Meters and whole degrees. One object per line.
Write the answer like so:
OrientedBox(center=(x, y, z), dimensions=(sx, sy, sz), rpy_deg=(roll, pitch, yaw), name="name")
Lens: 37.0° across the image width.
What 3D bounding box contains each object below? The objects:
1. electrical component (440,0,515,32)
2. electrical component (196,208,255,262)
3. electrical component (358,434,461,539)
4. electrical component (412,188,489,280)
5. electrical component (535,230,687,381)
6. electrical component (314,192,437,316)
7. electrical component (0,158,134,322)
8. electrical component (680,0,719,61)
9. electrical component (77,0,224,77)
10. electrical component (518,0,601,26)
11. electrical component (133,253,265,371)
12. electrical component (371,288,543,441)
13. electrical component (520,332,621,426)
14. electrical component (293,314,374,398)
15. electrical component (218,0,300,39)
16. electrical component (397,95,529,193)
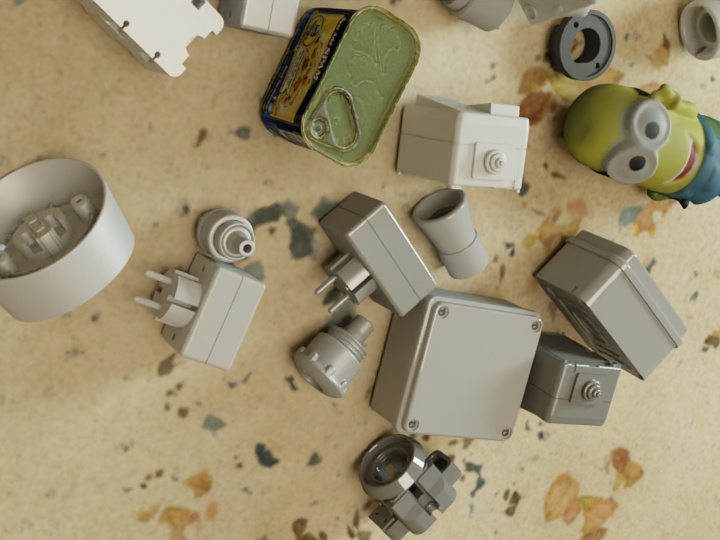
OrientedBox(center=(0.076, -0.203, 0.779), dimensions=(0.078, 0.040, 0.040), rpy_deg=(19, 94, -31), name="electrical component")
OrientedBox(center=(-0.088, -0.021, 0.731), dimensions=(0.035, 0.061, 0.035), rpy_deg=(-8, 107, -26), name="electrical component")
OrientedBox(center=(0.035, 0.167, 0.852), dimensions=(0.078, 0.058, 0.057), rpy_deg=(-44, 122, -11), name="electrical component")
OrientedBox(center=(0.073, -0.025, 0.828), dimensions=(0.044, 0.044, 0.065), rpy_deg=(-39, 123, -13), name="electrical component")
OrientedBox(center=(0.209, 0.028, 0.893), dimensions=(0.057, 0.078, 0.113), rpy_deg=(-46, 119, -6), name="electrical component")
OrientedBox(center=(0.000, 0.000, 0.791), dimensions=(0.076, 0.047, 0.083), rpy_deg=(-41, 119, -12), name="electrical component")
OrientedBox(center=(-0.191, -0.018, 0.659), dimensions=(0.099, 0.099, 0.064), rpy_deg=(-38, 124, -14), name="electrical component")
OrientedBox(center=(0.299, -0.203, 0.890), dimensions=(0.047, 0.055, 0.055), rpy_deg=(-20, 112, -18), name="electrical component")
OrientedBox(center=(-0.138, -0.169, 0.666), dimensions=(0.050, 0.056, 0.089), rpy_deg=(-50, 120, -7), name="electrical component")
OrientedBox(center=(0.142, -0.229, 0.768), dimensions=(0.048, 0.100, 0.099), rpy_deg=(-34, 104, -20), name="electrical component")
OrientedBox(center=(-0.117, 0.022, 0.736), dimensions=(0.077, 0.047, 0.065), rpy_deg=(23, 93, -31), name="electrical component")
OrientedBox(center=(0.076, 0.073, 0.847), dimensions=(0.109, 0.056, 0.108), rpy_deg=(10, 99, -30), name="electrical component")
OrientedBox(center=(0.162, 0.092, 0.874), dimensions=(0.062, 0.096, 0.061), rpy_deg=(7, 103, -29), name="electrical component")
OrientedBox(center=(-0.015, 0.061, 0.803), dimensions=(0.062, 0.048, 0.048), rpy_deg=(-48, 120, -16), name="electrical component")
OrientedBox(center=(-0.078, -0.199, 0.694), dimensions=(0.076, 0.047, 0.083), rpy_deg=(6, 101, -29), name="electrical component")
OrientedBox(center=(0.077, -0.092, 0.778), dimensions=(0.062, 0.096, 0.061), rpy_deg=(1, 101, -28), name="electrical component")
